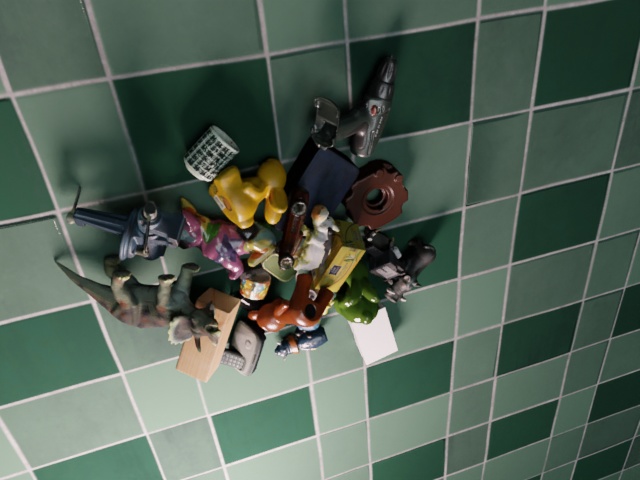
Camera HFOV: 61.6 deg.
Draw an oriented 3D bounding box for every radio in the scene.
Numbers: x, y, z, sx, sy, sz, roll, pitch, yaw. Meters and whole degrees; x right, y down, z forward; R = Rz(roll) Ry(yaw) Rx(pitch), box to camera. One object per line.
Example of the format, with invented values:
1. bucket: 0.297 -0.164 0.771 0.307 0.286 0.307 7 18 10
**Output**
1. radio: -0.017 -0.117 1.287 0.131 0.073 0.229 22 112 -31

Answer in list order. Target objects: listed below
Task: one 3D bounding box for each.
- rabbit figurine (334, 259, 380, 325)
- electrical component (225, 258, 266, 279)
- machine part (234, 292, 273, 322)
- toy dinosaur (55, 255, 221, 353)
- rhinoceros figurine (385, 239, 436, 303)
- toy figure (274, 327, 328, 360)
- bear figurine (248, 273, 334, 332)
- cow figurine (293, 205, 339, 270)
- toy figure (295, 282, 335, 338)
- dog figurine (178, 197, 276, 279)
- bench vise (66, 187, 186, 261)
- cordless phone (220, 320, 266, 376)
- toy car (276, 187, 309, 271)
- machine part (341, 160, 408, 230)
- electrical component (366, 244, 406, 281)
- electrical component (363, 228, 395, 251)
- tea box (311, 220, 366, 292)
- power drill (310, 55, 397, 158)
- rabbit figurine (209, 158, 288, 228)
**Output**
1. rabbit figurine: 0.095 0.135 1.449 0.121 0.159 0.170 -10 108 -3
2. electrical component: -0.187 0.073 1.339 0.094 0.063 0.021 -12 123 -22
3. machine part: -0.172 0.176 1.427 0.138 0.039 0.084 32 113 -34
4. toy dinosaur: -0.400 0.145 1.236 0.405 0.131 0.192 8 109 8
5. rhinoceros figurine: 0.249 0.089 1.488 0.073 0.112 0.190 37 94 -36
6. toy figure: -0.055 0.292 1.528 0.154 0.064 0.057 -18 162 -4
7. bear figurine: -0.079 0.170 1.368 0.120 0.196 0.132 38 59 -30
8. cow figurine: -0.001 -0.004 1.277 0.098 0.068 0.167 10 121 -32
9. toy figure: -0.024 0.180 1.459 0.082 0.089 0.180 0 128 -24
10. dog figurine: -0.230 -0.022 1.243 0.191 0.109 0.219 -35 123 8
11. bench vise: -0.414 -0.028 1.134 0.241 0.223 0.129 15 74 -10
12. cordless phone: -0.245 0.275 1.442 0.184 0.089 0.146 16 115 -7
13. toy car: -0.061 -0.024 1.224 0.053 0.089 0.202 7 114 -14
14. machine part: 0.138 -0.111 1.359 0.179 0.056 0.179 -9 124 -14
15. electrical component: 0.168 0.059 1.437 0.075 0.048 0.119 -23 138 31
16. electrical component: 0.152 0.003 1.438 0.102 0.045 0.078 32 103 -32
17. tea box: 0.042 0.042 1.363 0.068 0.098 0.169 11 135 -25
18. power drill: 0.077 -0.288 1.187 0.207 0.086 0.231 -26 137 -45
19. rabbit figurine: -0.138 -0.115 1.202 0.173 0.162 0.122 -40 175 -29
